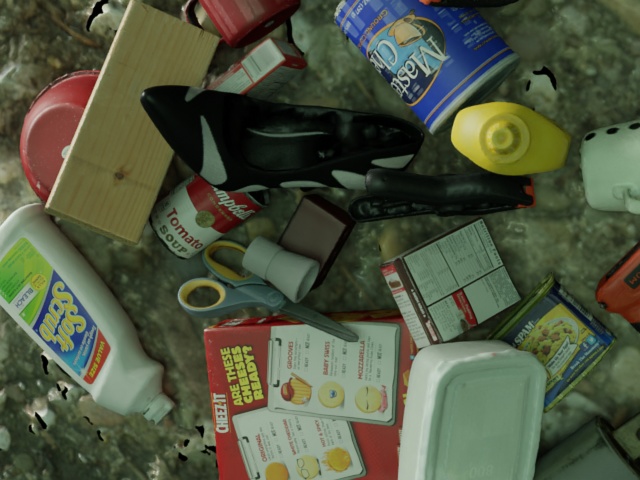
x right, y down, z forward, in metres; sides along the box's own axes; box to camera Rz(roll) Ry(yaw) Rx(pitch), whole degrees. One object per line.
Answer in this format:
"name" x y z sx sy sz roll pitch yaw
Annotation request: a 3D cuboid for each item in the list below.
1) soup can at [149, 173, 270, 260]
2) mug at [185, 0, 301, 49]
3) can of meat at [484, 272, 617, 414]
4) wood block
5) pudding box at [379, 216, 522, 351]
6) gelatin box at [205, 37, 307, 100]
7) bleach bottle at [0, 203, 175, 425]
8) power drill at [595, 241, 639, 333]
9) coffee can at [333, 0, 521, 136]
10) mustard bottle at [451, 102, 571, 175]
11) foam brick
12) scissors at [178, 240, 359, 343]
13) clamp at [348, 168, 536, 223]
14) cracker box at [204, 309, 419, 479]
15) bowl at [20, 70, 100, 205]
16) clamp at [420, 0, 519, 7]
"soup can" -0.109 -0.035 1.044 0.102 0.068 0.068 -33 87 16
"mug" -0.080 -0.229 1.010 0.117 0.093 0.081 -32 92 29
"can of meat" 0.208 0.095 0.979 0.084 0.057 0.102 43 104 5
"wood block" -0.178 -0.107 1.003 0.090 0.090 0.206 23 83 -13
"pudding box" 0.120 0.039 0.972 0.039 0.113 0.090 -29 86 54
"gelatin box" -0.063 -0.154 1.017 0.089 0.073 0.030 -36 85 16
"bleach bottle" -0.240 0.085 1.095 0.251 0.068 0.103 45 105 4
"power drill" 0.353 0.065 0.936 0.188 0.057 0.184 45 104 7
"coffee can" 0.095 -0.179 0.957 0.103 0.102 0.140 -42 84 15
"mustard bottle" 0.161 -0.085 0.902 0.096 0.191 0.058 17 99 12
"foam brick" -0.007 0.001 1.028 0.051 0.053 0.078 31 103 10
"scissors" -0.061 0.067 1.011 0.096 0.016 0.202 -40 51 -13
"clamp" 0.108 -0.039 0.978 0.171 0.120 0.039 3 83 -14
"cracker box" 0.006 0.154 1.031 0.214 0.072 0.164 -5 94 16
"bowl" -0.244 -0.092 1.081 0.162 0.055 0.162 2 96 15
"clamp" 0.165 -0.271 0.923 0.209 0.036 0.164 -28 82 -16
